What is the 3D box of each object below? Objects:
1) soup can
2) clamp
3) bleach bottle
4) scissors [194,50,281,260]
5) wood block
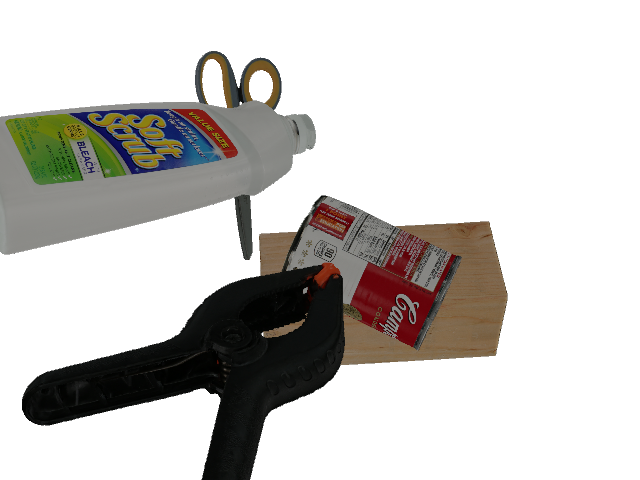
[{"bbox_3d":[0.033,0.020,0.704,0.102,0.068,0.068,25,4,8],"label":"soup can"},{"bbox_3d":[-0.038,0.066,0.500,0.171,0.039,0.120,-30,52,-34],"label":"clamp"},{"bbox_3d":[-0.123,-0.064,0.785,0.250,0.103,0.068,-14,-33,-26],"label":"bleach bottle"},{"bbox_3d":[-0.064,-0.091,1.043,0.096,0.202,0.016,-22,10,-23],"label":"scissors"},{"bbox_3d":[0.051,0.049,0.949,0.206,0.091,0.090,-3,-43,-3],"label":"wood block"}]
